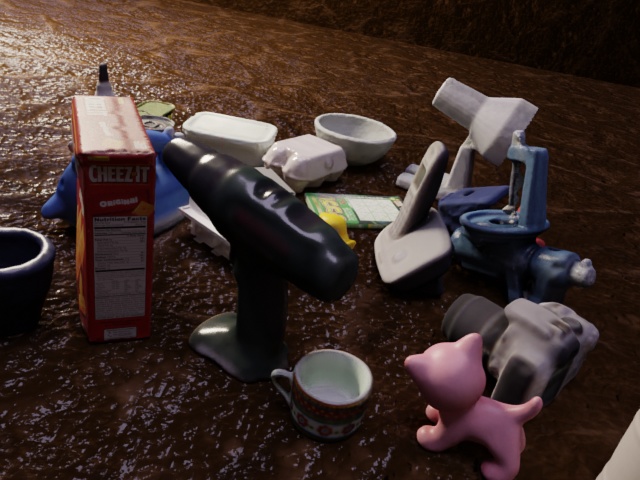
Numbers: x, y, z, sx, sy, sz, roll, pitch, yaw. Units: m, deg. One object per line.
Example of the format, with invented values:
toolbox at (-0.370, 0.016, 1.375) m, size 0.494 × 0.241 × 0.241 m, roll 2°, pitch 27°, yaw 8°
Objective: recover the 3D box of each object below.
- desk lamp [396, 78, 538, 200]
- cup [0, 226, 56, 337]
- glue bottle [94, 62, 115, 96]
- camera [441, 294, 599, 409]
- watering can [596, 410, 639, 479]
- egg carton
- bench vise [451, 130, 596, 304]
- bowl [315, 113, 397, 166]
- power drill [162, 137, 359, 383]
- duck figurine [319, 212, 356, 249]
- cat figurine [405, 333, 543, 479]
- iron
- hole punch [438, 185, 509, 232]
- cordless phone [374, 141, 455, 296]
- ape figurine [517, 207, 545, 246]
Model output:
desk lamp at (0.266, -0.176, 1.047) m, size 0.202 × 0.213 × 0.118 m, roll 20°, pitch 30°, yaw 16°
cup at (-0.320, 0.041, 0.580) m, size 0.092 × 0.095 × 0.117 m, roll -14°, pitch 37°, yaw -37°
glue bottle at (-0.344, -0.197, 0.919) m, size 0.037 × 0.173 × 0.078 m, roll 23°, pitch 31°, yaw 21°
camera at (0.219, 0.105, 0.643) m, size 0.144 × 0.101 × 0.136 m, roll -17°, pitch 39°, yaw -41°
watering can at (0.310, 0.164, 0.471) m, size 0.101 × 0.194 × 0.173 m, roll 14°, pitch 29°, yaw 6°
egg carton at (-0.024, -0.139, 1.032) m, size 0.107 × 0.069 × 0.151 m, roll 28°, pitch 33°, yaw 29°
bench vise at (0.289, -0.025, 0.777) m, size 0.206 × 0.220 × 0.122 m, roll 28°, pitch 33°, yaw 28°
bowl at (0.066, -0.196, 1.159) m, size 0.167 × 0.075 × 0.167 m, roll 8°, pitch 29°, yaw -4°
power drill at (-0.075, 0.027, 0.571) m, size 0.229 × 0.208 × 0.076 m, roll 25°, pitch 32°, yaw 24°
duck figurine at (0.007, 0.003, 0.770) m, size 0.104 × 0.086 × 0.078 m, roll 32°, pitch 35°, yaw 34°
cat figurine at (0.138, 0.144, 0.528) m, size 0.127 × 0.118 × 0.067 m, roll 20°, pitch 30°, yaw 16°
iron at (-0.250, -0.095, 0.800) m, size 0.118 × 0.141 × 0.259 m, roll 23°, pitch 31°, yaw 21°
hole punch at (0.255, -0.058, 0.959) m, size 0.100 × 0.091 × 0.109 m, roll 27°, pitch 33°, yaw 28°
cordless phone at (0.138, -0.031, 0.772) m, size 0.094 × 0.185 × 0.147 m, roll 6°, pitch 29°, yaw -8°
ape figurine at (0.325, -0.018, 0.909) m, size 0.076 × 0.092 × 0.078 m, roll 11°, pitch 29°, yaw 2°
